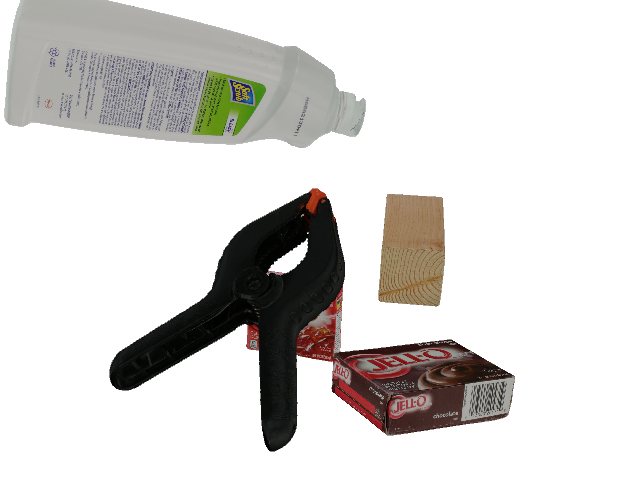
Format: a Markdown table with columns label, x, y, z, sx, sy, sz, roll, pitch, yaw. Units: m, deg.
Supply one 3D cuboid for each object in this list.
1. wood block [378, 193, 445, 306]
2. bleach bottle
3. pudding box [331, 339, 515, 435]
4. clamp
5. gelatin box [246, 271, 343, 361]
| label | x | y | z | sx | sy | sz | roll | pitch | yaw |
| --- | --- | --- | --- | --- | --- | --- | --- | --- | --- |
| wood block | 0.138 | 0.010 | 1.602 | 0.091 | 0.090 | 0.206 | 4 | 24 | 4 |
| bleach bottle | -0.093 | -0.109 | 0.770 | 0.250 | 0.068 | 0.103 | 11 | -44 | -11 |
| pudding box | 0.077 | 0.110 | 0.820 | 0.113 | 0.039 | 0.090 | -2 | 15 | -27 |
| clamp | -0.030 | 0.043 | 0.625 | 0.120 | 0.171 | 0.039 | 28 | -25 | 25 |
| gelatin box | -0.025 | 0.071 | 1.007 | 0.089 | 0.073 | 0.030 | 7 | 17 | 15 |
